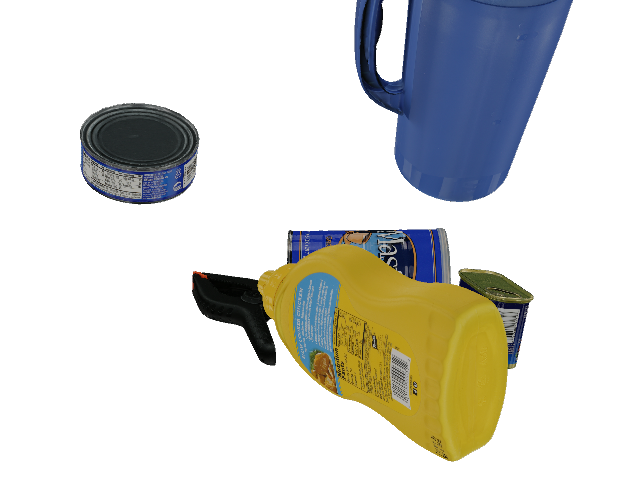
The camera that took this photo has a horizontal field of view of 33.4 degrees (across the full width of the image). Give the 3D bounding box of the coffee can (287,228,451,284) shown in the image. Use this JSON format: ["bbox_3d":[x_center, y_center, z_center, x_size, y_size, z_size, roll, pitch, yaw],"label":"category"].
[{"bbox_3d":[0.042,0.041,0.959,0.140,0.103,0.103,-1,0,1],"label":"coffee can"}]

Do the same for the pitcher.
[{"bbox_3d":[0.118,-0.147,0.901,0.149,0.243,0.144,30,54,19],"label":"pitcher"}]

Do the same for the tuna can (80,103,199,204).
[{"bbox_3d":[-0.133,-0.064,0.783,0.086,0.034,0.086,6,38,-5],"label":"tuna can"}]

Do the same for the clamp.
[{"bbox_3d":[-0.076,0.081,1.210,0.210,0.036,0.164,17,23,30],"label":"clamp"}]

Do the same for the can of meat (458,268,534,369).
[{"bbox_3d":[0.188,0.087,1.193,0.057,0.084,0.102,4,15,-20],"label":"can of meat"}]

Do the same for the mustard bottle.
[{"bbox_3d":[0.025,0.055,0.656,0.058,0.096,0.192,-21,29,-36],"label":"mustard bottle"}]
